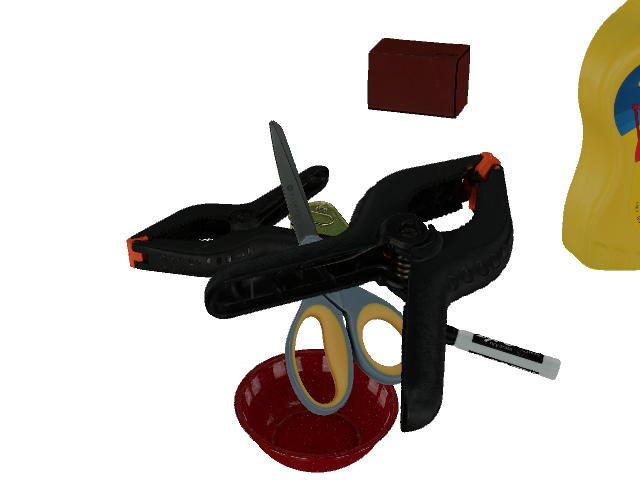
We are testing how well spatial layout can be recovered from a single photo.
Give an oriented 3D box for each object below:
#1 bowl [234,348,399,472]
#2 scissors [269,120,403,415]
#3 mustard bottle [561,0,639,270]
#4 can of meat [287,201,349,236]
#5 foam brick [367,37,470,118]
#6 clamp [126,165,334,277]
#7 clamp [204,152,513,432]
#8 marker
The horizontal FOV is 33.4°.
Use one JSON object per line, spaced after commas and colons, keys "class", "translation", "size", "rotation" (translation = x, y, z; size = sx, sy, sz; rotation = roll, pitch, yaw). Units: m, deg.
{"class": "bowl", "translation": [-0.004, 0.178, 1.059], "size": [0.162, 0.055, 0.162], "rotation": [0, 33, 0]}
{"class": "scissors", "translation": [0.014, 0.015, 0.711], "size": [0.096, 0.202, 0.016], "rotation": [2, -17, -10]}
{"class": "mustard bottle", "translation": [0.194, -0.079, 0.611], "size": [0.096, 0.192, 0.058], "rotation": [-8, 29, -13]}
{"class": "can of meat", "translation": [0.003, 0.018, 1.213], "size": [0.057, 0.084, 0.102], "rotation": [-14, 39, -20]}
{"class": "foam brick", "translation": [0.083, -0.137, 0.900], "size": [0.078, 0.051, 0.053], "rotation": [9, 26, 18]}
{"class": "clamp", "translation": [-0.063, -0.012, 0.934], "size": [0.210, 0.036, 0.164], "rotation": [-7, 31, -7]}
{"class": "clamp", "translation": [0.045, 0.016, 0.500], "size": [0.171, 0.039, 0.120], "rotation": [-34, 61, -30]}
{"class": "marker", "translation": [0.151, 0.096, 0.944], "size": [0.121, 0.020, 0.020], "rotation": [18, 2, 6]}
